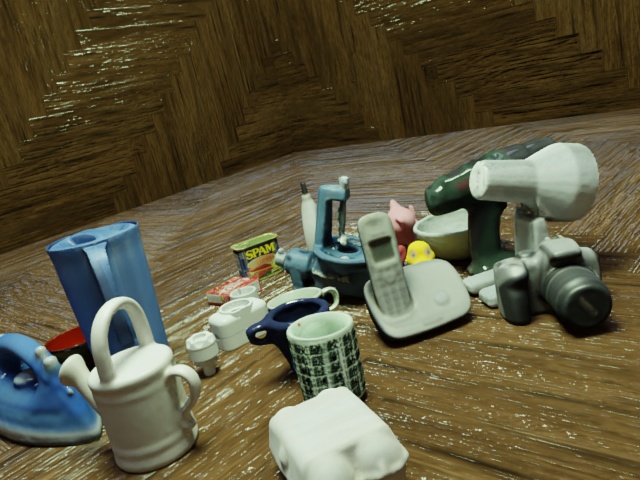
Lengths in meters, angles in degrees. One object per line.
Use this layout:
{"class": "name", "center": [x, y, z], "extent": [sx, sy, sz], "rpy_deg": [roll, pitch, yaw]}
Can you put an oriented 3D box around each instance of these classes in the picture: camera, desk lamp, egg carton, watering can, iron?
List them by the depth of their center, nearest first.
{"class": "egg carton", "center": [0.012, 0.204, 0.557], "extent": [0.107, 0.069, 0.150], "rpy_deg": [-19, 16, -20]}
{"class": "watering can", "center": [-0.225, 0.162, 0.671], "extent": [0.173, 0.194, 0.101], "rpy_deg": [-14, 15, -2]}
{"class": "camera", "center": [0.316, 0.059, 0.767], "extent": [0.143, 0.101, 0.137], "rpy_deg": [-11, 15, 7]}
{"class": "iron", "center": [-0.400, 0.194, 0.808], "extent": [0.257, 0.141, 0.119], "rpy_deg": [-1, 20, 39]}
{"class": "desk lamp", "center": [0.316, -0.031, 0.875], "extent": [0.203, 0.214, 0.117], "rpy_deg": [-16, 15, -10]}

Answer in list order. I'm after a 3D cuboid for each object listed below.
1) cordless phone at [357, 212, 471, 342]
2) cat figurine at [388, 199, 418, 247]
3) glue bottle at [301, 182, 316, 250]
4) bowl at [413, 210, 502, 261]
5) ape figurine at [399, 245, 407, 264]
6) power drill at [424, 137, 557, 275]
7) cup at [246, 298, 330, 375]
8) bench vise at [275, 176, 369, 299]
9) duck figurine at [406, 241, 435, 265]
{"class": "cordless phone", "center": [0.130, 0.041, 0.826], "extent": [0.148, 0.185, 0.094], "rpy_deg": [-18, 16, -16]}
{"class": "cat figurine", "center": [0.175, -0.032, 1.184], "extent": [0.067, 0.118, 0.128], "rpy_deg": [-4, 18, 31]}
{"class": "glue bottle", "center": [-0.019, -0.050, 1.309], "extent": [0.037, 0.173, 0.078], "rpy_deg": [-9, 16, 14]}
{"class": "bowl", "center": [0.266, -0.005, 1.093], "extent": [0.167, 0.075, 0.167], "rpy_deg": [-12, 15, 4]}
{"class": "ape figurine", "center": [0.122, 0.017, 1.100], "extent": [0.077, 0.092, 0.076], "rpy_deg": [-2, 19, 36]}
{"class": "power drill", "center": [0.299, -0.051, 0.970], "extent": [0.229, 0.208, 0.075], "rpy_deg": [-13, 15, 0]}
{"class": "cup", "center": [-0.035, 0.141, 0.778], "extent": [0.118, 0.095, 0.091], "rpy_deg": [-16, 15, -10]}
{"class": "bench vise", "center": [0.008, 0.007, 0.988], "extent": [0.207, 0.220, 0.121], "rpy_deg": [-11, 15, 9]}
{"class": "duck figurine", "center": [0.173, 0.042, 0.978], "extent": [0.077, 0.086, 0.104], "rpy_deg": [-12, 15, 5]}
